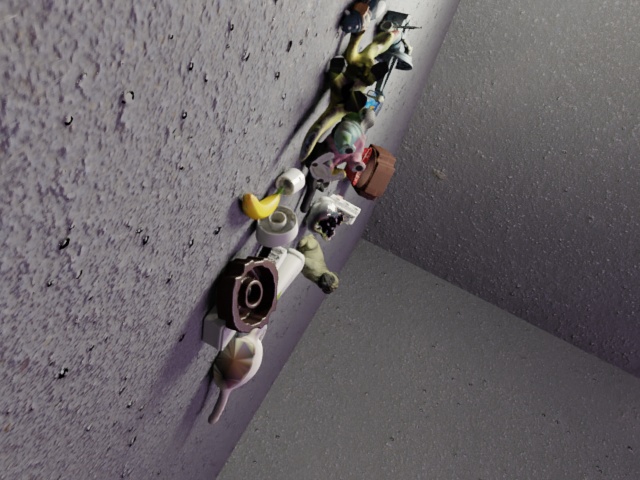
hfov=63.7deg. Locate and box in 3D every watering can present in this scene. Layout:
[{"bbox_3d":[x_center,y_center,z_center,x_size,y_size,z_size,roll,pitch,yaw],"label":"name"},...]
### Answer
[{"bbox_3d":[-0.256,0.400,1.526,0.350,0.104,0.222,-62,171,-9],"label":"watering can"}]

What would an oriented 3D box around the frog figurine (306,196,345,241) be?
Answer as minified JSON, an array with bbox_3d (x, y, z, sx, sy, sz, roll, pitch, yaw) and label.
[{"bbox_3d":[0.005,-0.088,1.743,0.163,0.123,0.134,-117,-146,-55],"label":"frog figurine"}]

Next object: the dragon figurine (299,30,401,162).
[{"bbox_3d":[0.065,-0.351,1.235,0.410,0.122,0.243,-54,180,0],"label":"dragon figurine"}]
